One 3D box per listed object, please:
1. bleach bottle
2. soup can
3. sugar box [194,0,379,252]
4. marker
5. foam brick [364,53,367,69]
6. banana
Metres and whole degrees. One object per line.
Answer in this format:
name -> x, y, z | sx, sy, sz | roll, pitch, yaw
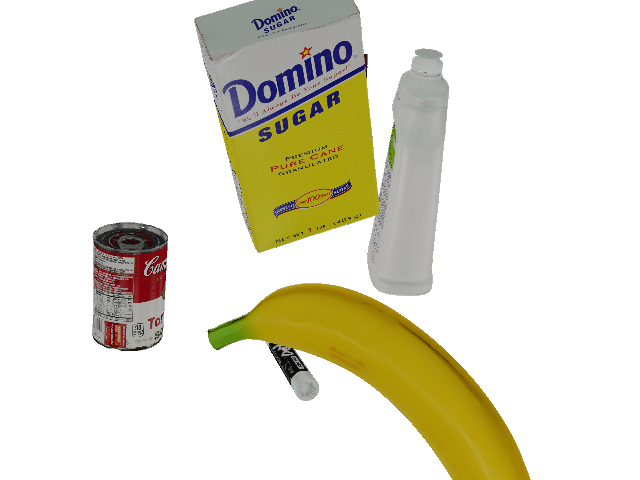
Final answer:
bleach bottle -> 0.097, -0.073, 1.116 | 0.068, 0.251, 0.102 | 3, 29, -7
soup can -> -0.177, 0.043, 0.986 | 0.068, 0.102, 0.068 | 5, 22, -2
sugar box -> -0.016, -0.073, 0.677 | 0.093, 0.048, 0.176 | -19, -38, -6
marker -> -0.028, 0.092, 0.857 | 0.020, 0.020, 0.121 | 0, 21, -19
foam brick -> -0.006, -0.132, 0.888 | 0.078, 0.051, 0.053 | -7, 16, -39
banana -> 0.041, 0.079, 0.529 | 0.198, 0.070, 0.037 | 37, 23, 5
